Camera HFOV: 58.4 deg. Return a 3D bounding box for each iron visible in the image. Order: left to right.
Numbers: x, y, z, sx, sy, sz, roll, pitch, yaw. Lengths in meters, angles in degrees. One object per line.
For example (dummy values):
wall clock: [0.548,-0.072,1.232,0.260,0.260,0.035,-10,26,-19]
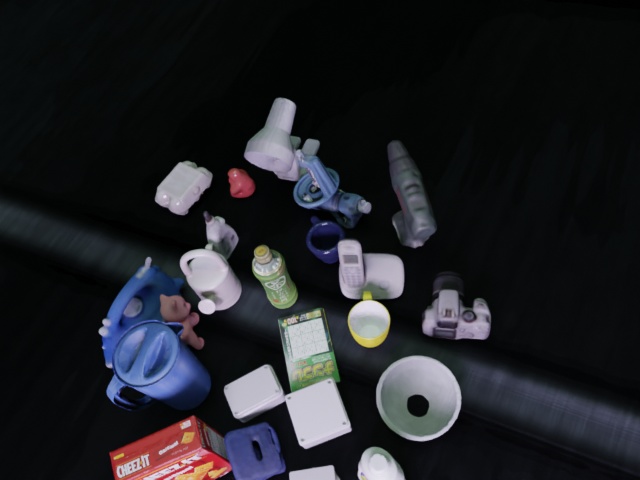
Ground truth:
iron: [-0.433,0.162,1.315,0.118,0.142,0.258,23,66,21]

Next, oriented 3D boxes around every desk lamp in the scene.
desk lamp: [-0.095,-0.240,1.449,0.117,0.214,0.203,12,63,16]

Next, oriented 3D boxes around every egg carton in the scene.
egg carton: [-0.359,-0.139,1.520,0.107,0.069,0.150,25,67,22]

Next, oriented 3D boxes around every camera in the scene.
camera: [0.293,0.135,1.229,0.143,0.101,0.137,2,60,11]

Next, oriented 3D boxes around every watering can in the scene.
watering can: [-0.248,0.083,1.298,0.101,0.194,0.172,-28,59,-7]

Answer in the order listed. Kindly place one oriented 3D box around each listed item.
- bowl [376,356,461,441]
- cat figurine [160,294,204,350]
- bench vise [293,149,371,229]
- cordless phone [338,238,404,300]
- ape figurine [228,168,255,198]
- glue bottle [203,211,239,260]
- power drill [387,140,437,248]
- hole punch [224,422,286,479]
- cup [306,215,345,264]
bowl: [0.198,0.323,1.151,0.167,0.075,0.167,-4,59,7]
cat figurine: [-0.319,0.181,1.298,0.067,0.118,0.127,-21,59,-2]
bench vise: [0.024,-0.133,1.362,0.207,0.220,0.121,6,61,13]
cordless phone: [0.110,0.056,1.257,0.147,0.185,0.094,-3,60,8]
ape figurine: [-0.212,-0.155,1.491,0.076,0.092,0.078,22,66,21]
glue bottle: [-0.246,-0.020,1.370,0.037,0.173,0.078,19,65,20]
power drill: [0.204,-0.086,1.310,0.075,0.209,0.229,-17,59,0]
hole punch: [-0.129,0.422,1.140,0.101,0.091,0.108,-23,59,-4]
cup: [0.012,0.005,1.357,0.092,0.095,0.117,-28,59,-7]
